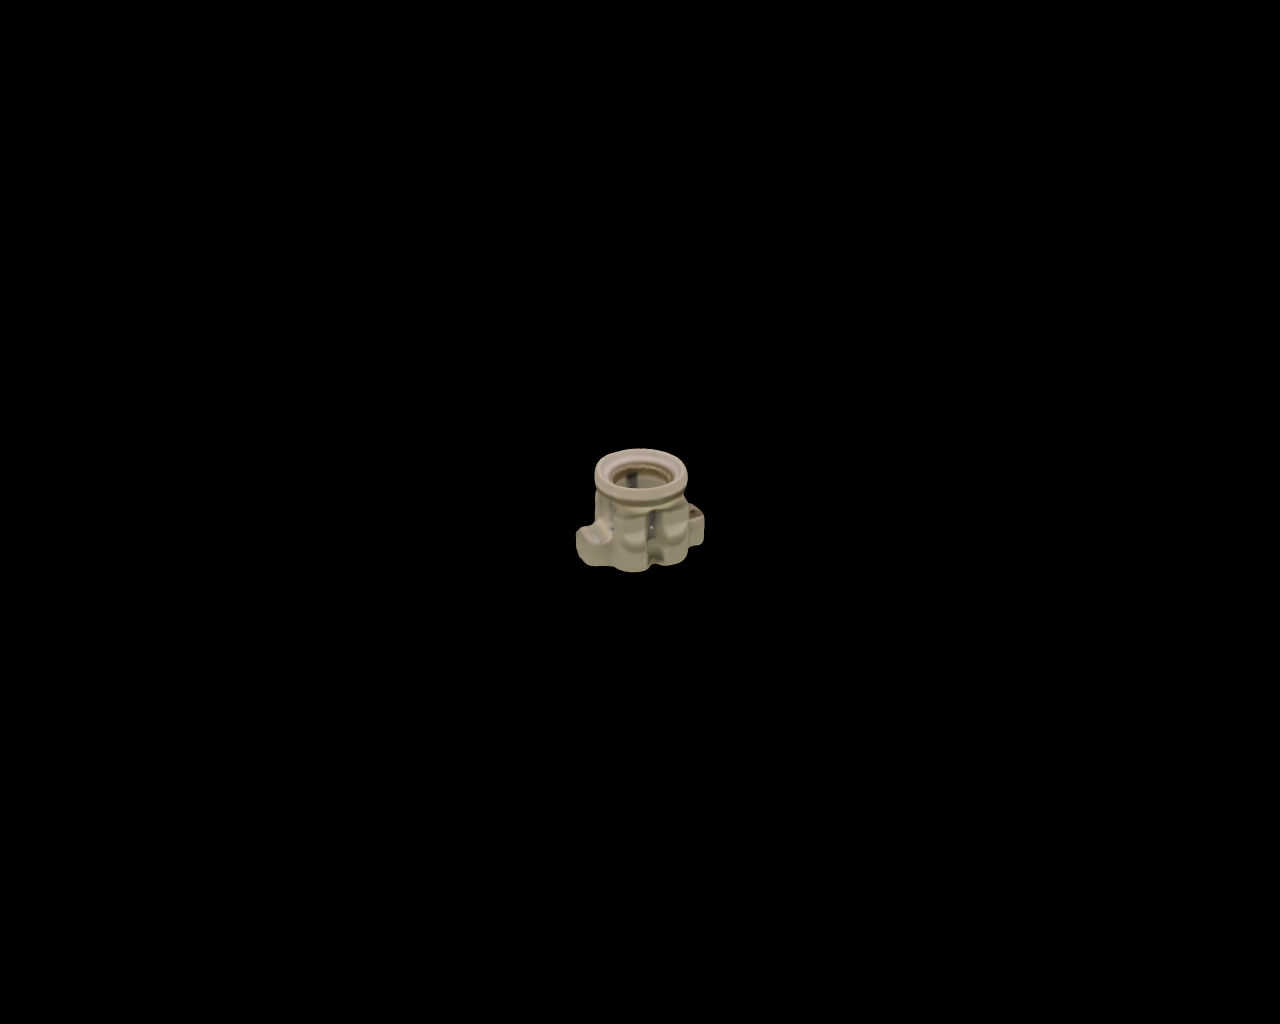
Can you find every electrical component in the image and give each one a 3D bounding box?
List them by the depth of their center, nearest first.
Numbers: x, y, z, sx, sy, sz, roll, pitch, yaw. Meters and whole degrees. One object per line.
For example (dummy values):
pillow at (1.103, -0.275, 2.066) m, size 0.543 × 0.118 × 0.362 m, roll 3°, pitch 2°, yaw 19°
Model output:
electrical component at (0.001, -0.003, 0.650) m, size 0.078 × 0.056 × 0.058 m, roll -11°, pitch 32°, yaw -18°
